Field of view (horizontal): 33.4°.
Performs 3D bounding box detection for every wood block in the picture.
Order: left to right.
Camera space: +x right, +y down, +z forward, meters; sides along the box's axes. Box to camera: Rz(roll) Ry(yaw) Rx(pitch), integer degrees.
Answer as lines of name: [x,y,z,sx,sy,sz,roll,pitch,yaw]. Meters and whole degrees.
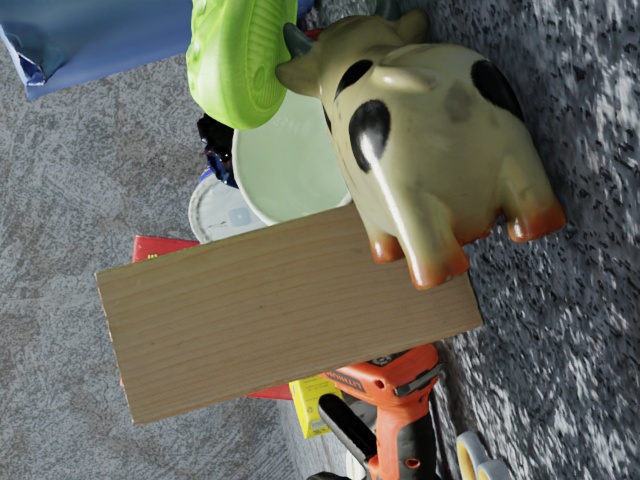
wood block: [-0.021,0.040,0.646,0.090,0.206,0.091,116,138,-79]

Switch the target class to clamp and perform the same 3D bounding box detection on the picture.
clamp: [0.059,0.190,0.865,0.120,0.039,0.171,-8,98,53]

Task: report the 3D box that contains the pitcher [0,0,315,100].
pitcher: [-0.134,-0.209,0.835,0.145,0.242,0.149,-174,69,-82]

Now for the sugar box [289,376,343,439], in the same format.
sugar box: [-0.019,0.104,1.074,0.093,0.048,0.176,97,156,-69]

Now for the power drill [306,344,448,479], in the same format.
power drill: [0.039,0.156,0.793,0.185,0.057,0.187,11,121,46]

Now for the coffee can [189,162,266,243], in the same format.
coffee can: [-0.075,-0.055,1.120,0.140,0.103,0.103,-81,-19,-62]

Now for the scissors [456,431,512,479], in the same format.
scissors: [0.118,0.210,0.713,0.096,0.016,0.202,-113,11,-54]

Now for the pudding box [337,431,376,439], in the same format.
pudding box: [0.028,0.170,1.208,0.090,0.039,0.113,122,133,-80]

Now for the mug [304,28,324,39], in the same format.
mug: [-0.028,-0.125,0.844,0.117,0.081,0.093,-113,10,-46]

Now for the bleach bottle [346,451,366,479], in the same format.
bleach bottle: [0.061,0.239,1.020,0.251,0.068,0.102,108,151,-80]

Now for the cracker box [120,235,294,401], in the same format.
cracker box: [-0.103,0.086,1.174,0.072,0.213,0.164,158,118,-84]
